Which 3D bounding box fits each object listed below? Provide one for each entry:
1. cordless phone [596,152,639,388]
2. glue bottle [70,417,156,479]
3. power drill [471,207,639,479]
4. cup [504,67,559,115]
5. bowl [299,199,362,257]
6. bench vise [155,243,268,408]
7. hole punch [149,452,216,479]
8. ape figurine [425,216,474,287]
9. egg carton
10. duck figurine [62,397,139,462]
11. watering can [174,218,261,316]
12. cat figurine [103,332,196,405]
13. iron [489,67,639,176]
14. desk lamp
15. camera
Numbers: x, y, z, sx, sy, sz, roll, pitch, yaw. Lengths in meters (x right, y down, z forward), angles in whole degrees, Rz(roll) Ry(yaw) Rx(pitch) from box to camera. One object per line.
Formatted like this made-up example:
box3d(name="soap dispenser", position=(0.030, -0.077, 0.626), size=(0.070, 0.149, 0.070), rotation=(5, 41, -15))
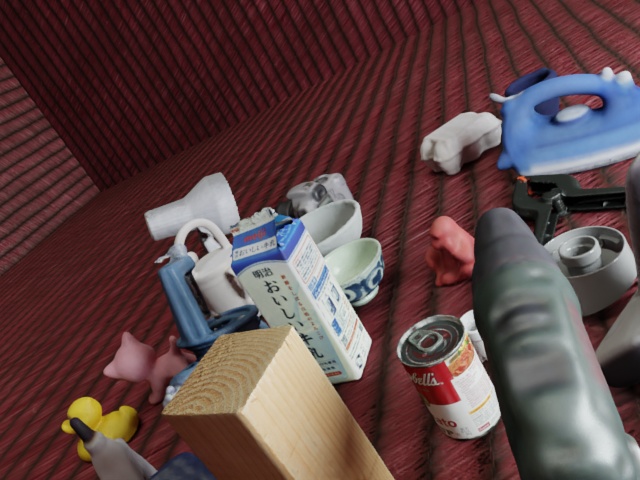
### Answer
box3d(name="cordless phone", position=(0.270, 0.024, 0.480), size=(0.148, 0.185, 0.093), rotation=(-43, 25, -28))
box3d(name="glue bottle", position=(-0.212, 0.251, 0.618), size=(0.037, 0.173, 0.078), rotation=(-34, 22, -8))
box3d(name="power drill", position=(0.166, 0.108, 0.400), size=(0.075, 0.209, 0.229), rotation=(-23, 23, 19))
box3d(name="cup", position=(0.396, -0.251, 1.032), size=(0.091, 0.095, 0.118), rotation=(-6, 32, 45))
box3d(name="bowl", position=(0.009, 0.004, 1.002), size=(0.167, 0.075, 0.167), rotation=(-26, 22, 12))
box3d(name="bench vise", position=(-0.150, 0.122, 0.755), size=(0.121, 0.220, 0.207), rotation=(-26, 23, 12))
box3d(name="hole punch", position=(-0.126, 0.278, 0.564), size=(0.100, 0.091, 0.109), rotation=(-5, 33, 47))
box3d(name="ape figurine", position=(0.173, 0.010, 0.759), size=(0.076, 0.092, 0.077), rotation=(-35, 22, -11))
box3d(name="egg carton", position=(0.268, -0.188, 1.093), size=(0.150, 0.069, 0.107), rotation=(-35, 22, -10))
box3d(name="duck figurine", position=(-0.330, 0.269, 0.848), size=(0.104, 0.086, 0.077), rotation=(-28, 22, 5))
box3d(name="watering can", position=(-0.182, 0.054, 0.977), size=(0.172, 0.194, 0.101), rotation=(-15, 27, 33))
box3d(name="cat figurine", position=(-0.262, 0.190, 0.889), size=(0.127, 0.118, 0.067), rotation=(-25, 23, 14))
box3d(name="iron", position=(0.382, -0.187, 0.850), size=(0.257, 0.142, 0.119), rotation=(-11, 29, 40))
box3d(name="desk lamp", position=(-0.228, 0.001, 1.123), size=(0.203, 0.214, 0.117), rotation=(-36, 23, -12))
box3d(name="camera", position=(-0.026, -0.073, 1.177), size=(0.136, 0.101, 0.143), rotation=(-10, 30, 41))
